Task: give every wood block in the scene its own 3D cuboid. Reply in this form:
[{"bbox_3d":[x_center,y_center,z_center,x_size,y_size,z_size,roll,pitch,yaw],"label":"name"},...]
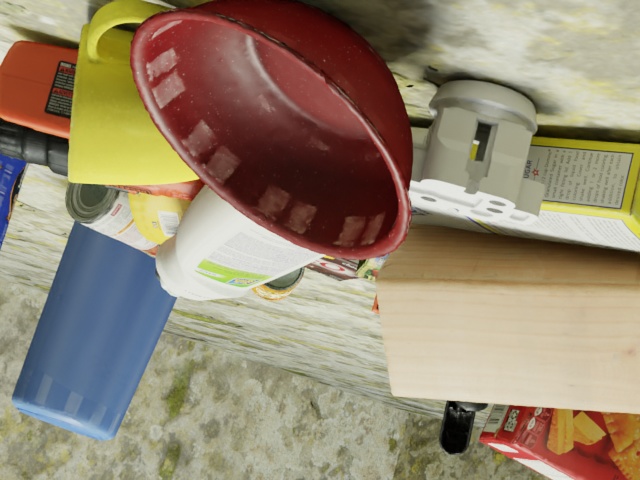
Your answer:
[{"bbox_3d":[0.149,0.044,0.665,0.206,0.090,0.090,1,-154,22],"label":"wood block"}]

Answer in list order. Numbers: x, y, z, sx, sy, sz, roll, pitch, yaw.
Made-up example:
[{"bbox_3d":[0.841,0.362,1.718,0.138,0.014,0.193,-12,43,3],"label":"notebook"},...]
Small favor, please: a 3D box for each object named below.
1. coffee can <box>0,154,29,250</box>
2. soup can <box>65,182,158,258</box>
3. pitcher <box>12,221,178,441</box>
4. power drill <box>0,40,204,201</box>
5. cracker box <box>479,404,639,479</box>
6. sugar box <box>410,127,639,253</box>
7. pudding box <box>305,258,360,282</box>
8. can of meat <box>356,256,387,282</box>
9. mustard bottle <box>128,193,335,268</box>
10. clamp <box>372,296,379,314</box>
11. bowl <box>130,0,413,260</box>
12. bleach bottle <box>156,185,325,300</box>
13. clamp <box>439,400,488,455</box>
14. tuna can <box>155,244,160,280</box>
[{"bbox_3d":[-0.293,-0.047,0.857,0.103,0.140,0.103,15,169,3],"label":"coffee can"},{"bbox_3d":[-0.171,-0.030,0.965,0.069,0.068,0.102,8,166,37],"label":"soup can"},{"bbox_3d":[-0.221,0.070,1.078,0.145,0.242,0.149,19,164,2],"label":"pitcher"},{"bbox_3d":[-0.162,-0.079,0.742,0.184,0.057,0.187,11,172,2],"label":"power drill"},{"bbox_3d":[0.257,0.132,0.834,0.213,0.164,0.072,29,168,-7],"label":"cracker box"},{"bbox_3d":[0.114,-0.030,0.624,0.176,0.048,0.093,12,171,34],"label":"sugar box"},{"bbox_3d":[-0.006,0.001,0.968,0.113,0.039,0.090,20,168,-20],"label":"pudding box"},{"bbox_3d":[0.079,0.013,0.865,0.084,0.057,0.102,18,169,-2],"label":"can of meat"},{"bbox_3d":[-0.056,-0.019,0.865,0.192,0.058,0.096,12,142,15],"label":"mustard bottle"},{"bbox_3d":[0.161,0.100,1.236,0.210,0.036,0.164,15,167,-1],"label":"clamp"},{"bbox_3d":[-0.013,-0.064,0.520,0.162,0.055,0.162,29,154,16],"label":"bowl"},{"bbox_3d":[-0.059,-0.006,0.765,0.102,0.068,0.251,20,153,-26],"label":"bleach bottle"},{"bbox_3d":[0.124,0.077,0.836,0.039,0.171,0.120,12,161,-1],"label":"clamp"},{"bbox_3d":[-0.102,0.016,0.944,0.086,0.034,0.086,8,-156,-4],"label":"tuna can"}]
